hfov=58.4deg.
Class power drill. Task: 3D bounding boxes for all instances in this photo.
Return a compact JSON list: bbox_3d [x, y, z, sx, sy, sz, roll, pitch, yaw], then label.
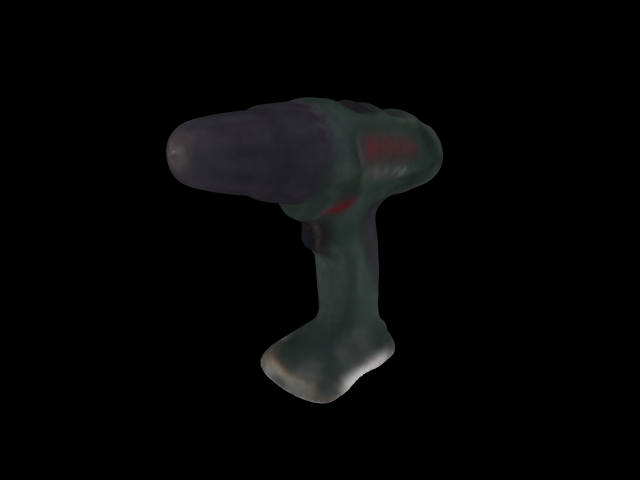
[{"bbox_3d":[0.004,0.001,0.400,0.075,0.208,0.230,21,33,36],"label":"power drill"}]
